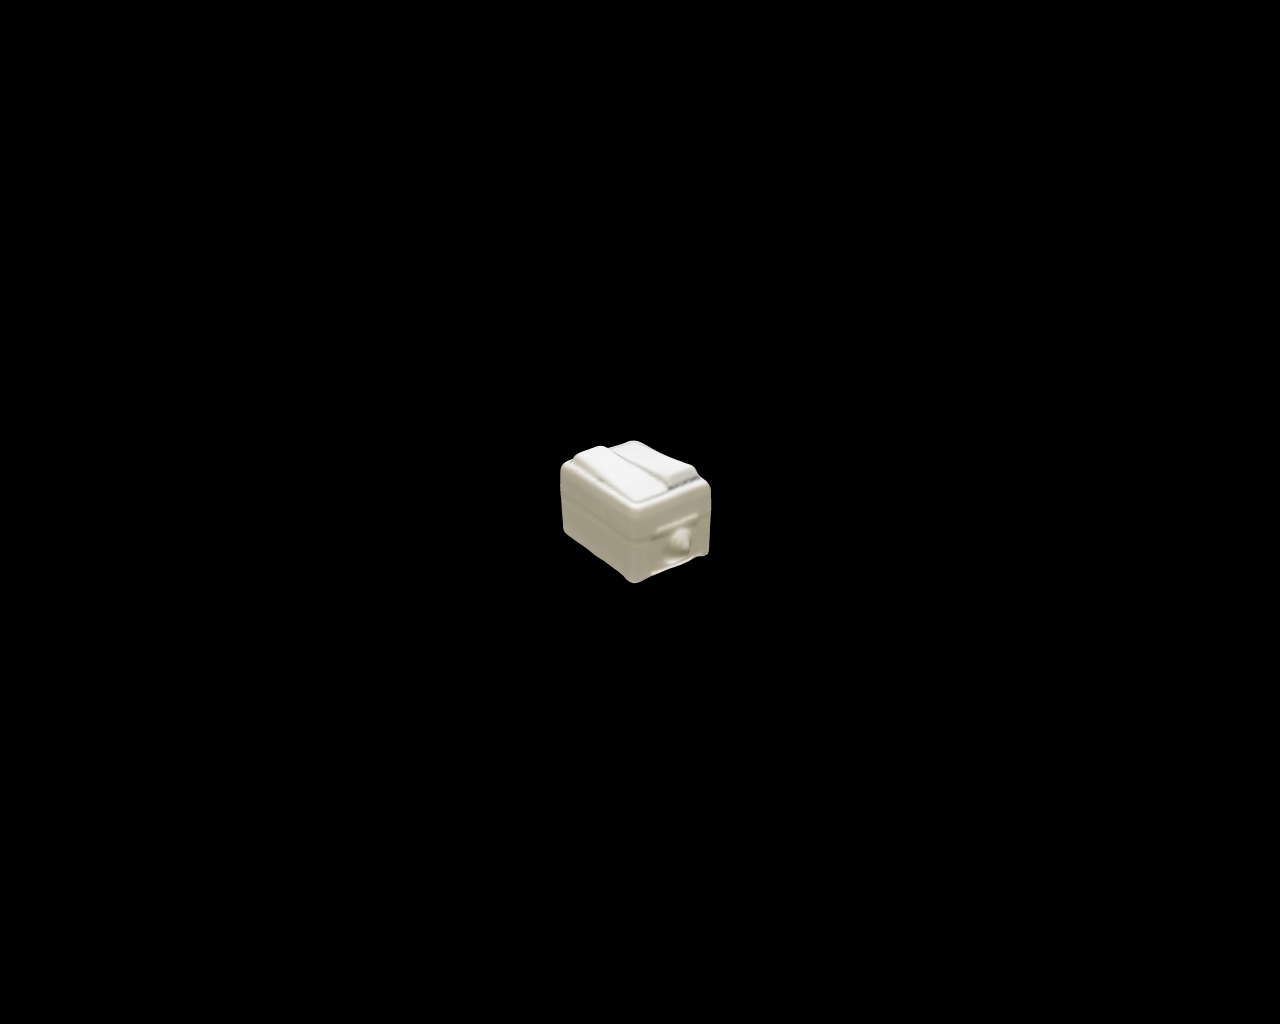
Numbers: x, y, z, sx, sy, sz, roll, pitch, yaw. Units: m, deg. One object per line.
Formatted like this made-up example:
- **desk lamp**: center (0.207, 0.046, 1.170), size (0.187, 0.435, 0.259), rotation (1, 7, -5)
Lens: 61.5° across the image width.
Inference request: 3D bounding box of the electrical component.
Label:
- **electrical component**: center (0.001, -0.003, 0.650), size (0.062, 0.061, 0.096), rotation (-20, 35, -31)
